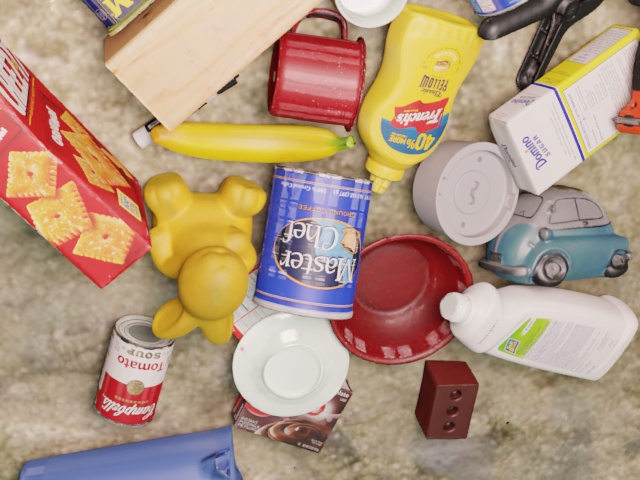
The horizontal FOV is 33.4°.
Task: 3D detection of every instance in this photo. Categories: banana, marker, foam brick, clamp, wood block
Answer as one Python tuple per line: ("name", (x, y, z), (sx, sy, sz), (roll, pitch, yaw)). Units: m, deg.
("banana", (-0.066, -0.100, 1.056), (0.197, 0.070, 0.037), (0, 77, -3))
("marker", (-0.131, -0.131, 1.051), (0.121, 0.020, 0.020), (-34, 118, 6))
("foam brick", (0.148, 0.187, 1.248), (0.053, 0.051, 0.078), (1, 115, -13))
("clamp", (0.228, -0.233, 1.047), (0.171, 0.039, 0.120), (-54, 147, 12))
("wood block", (-0.092, -0.210, 0.980), (0.206, 0.091, 0.090), (-39, 117, 9))

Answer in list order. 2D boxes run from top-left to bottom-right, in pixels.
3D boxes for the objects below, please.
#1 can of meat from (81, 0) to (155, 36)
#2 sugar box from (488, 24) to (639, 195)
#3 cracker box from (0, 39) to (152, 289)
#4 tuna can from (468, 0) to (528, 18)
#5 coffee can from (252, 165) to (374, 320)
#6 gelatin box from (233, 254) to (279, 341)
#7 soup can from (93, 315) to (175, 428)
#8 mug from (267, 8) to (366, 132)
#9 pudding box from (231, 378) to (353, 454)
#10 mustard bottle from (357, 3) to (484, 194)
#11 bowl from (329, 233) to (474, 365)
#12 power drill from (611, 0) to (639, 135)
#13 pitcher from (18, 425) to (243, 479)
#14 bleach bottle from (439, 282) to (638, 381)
("can of meat", (-0.180, -0.250, 0.961), (0.102, 0.057, 0.084), (-39, 114, 8))
("sugar box", (0.262, -0.134, 1.092), (0.176, 0.048, 0.093), (-34, 118, -9))
("cracker box", (-0.250, -0.077, 0.972), (0.072, 0.164, 0.213), (-38, 118, 6))
("tuna can", (0.177, -0.252, 1.016), (0.086, 0.086, 0.033), (-34, 116, 6))
("coffee can", (-0.007, 0.001, 1.072), (0.102, 0.103, 0.140), (8, 94, -15))
("gelatin box", (-0.068, 0.062, 1.154), (0.089, 0.030, 0.073), (-36, 116, 7))
("soup can", (-0.199, 0.140, 1.145), (0.068, 0.068, 0.102), (11, 112, -17))
("mug", (-0.004, -0.167, 1.028), (0.081, 0.093, 0.117), (6, 85, -9))
("pudding box", (-0.032, 0.185, 1.217), (0.113, 0.039, 0.090), (20, 110, -21))
("mustard bottle", (0.089, -0.135, 1.070), (0.096, 0.058, 0.192), (5, 117, -34))
("bowl", (0.083, 0.055, 1.167), (0.162, 0.055, 0.162), (-5, 117, -9))
("power drill", (0.368, -0.195, 1.068), (0.184, 0.057, 0.188), (-1, 98, -25))
("pitcher", (-0.206, 0.292, 1.195), (0.242, 0.145, 0.149), (-6, 105, -5))
("bleach bottle", (0.234, 0.089, 1.172), (0.250, 0.068, 0.103), (16, 113, -36))
